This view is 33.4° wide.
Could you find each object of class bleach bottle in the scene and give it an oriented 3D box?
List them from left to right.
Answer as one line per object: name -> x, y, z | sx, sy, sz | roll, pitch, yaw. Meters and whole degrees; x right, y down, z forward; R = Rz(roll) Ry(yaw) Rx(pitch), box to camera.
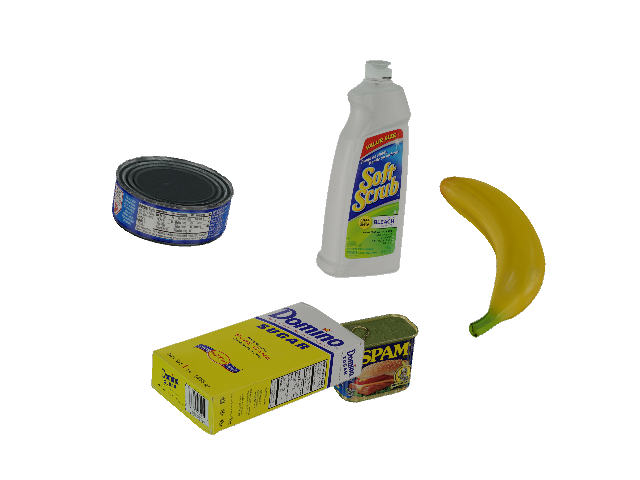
bleach bottle -> 0.053, -0.085, 1.260 | 0.102, 0.251, 0.068 | -4, 19, -20

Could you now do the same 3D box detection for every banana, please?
banana -> 0.142, 0.000, 0.865 | 0.069, 0.037, 0.198 | -4, 36, 2

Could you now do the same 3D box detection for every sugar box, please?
sugar box -> -0.054, 0.111, 0.968 | 0.175, 0.048, 0.093 | -19, 35, -37

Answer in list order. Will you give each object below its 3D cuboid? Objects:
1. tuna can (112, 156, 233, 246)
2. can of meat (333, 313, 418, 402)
tuna can -> -0.108, -0.029, 0.780 | 0.086, 0.034, 0.086 | 11, 25, -5
can of meat -> 0.066, 0.146, 1.320 | 0.102, 0.084, 0.057 | -9, 28, -24
